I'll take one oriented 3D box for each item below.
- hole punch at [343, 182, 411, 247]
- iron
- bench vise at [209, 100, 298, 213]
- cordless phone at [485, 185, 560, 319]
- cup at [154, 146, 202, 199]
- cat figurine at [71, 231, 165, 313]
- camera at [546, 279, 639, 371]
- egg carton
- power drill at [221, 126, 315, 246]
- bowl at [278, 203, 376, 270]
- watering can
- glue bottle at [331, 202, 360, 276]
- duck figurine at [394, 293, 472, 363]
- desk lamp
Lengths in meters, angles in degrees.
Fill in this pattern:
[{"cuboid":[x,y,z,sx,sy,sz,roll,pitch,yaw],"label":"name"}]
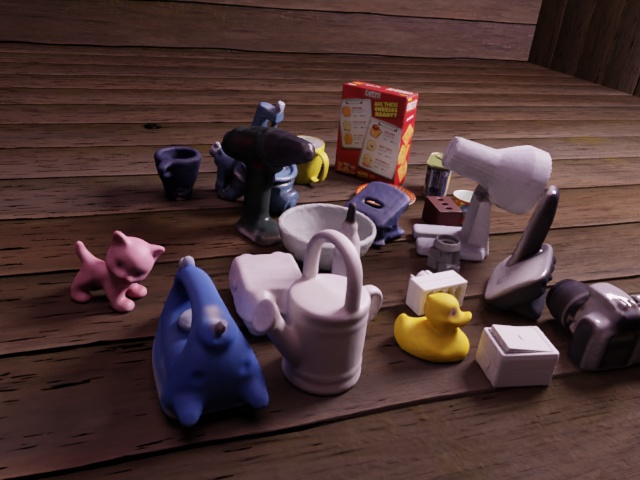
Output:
[{"cuboid":[0.105,-0.052,1.078,0.101,0.091,0.108,-20,37,-41],"label":"hole punch"},{"cuboid":[-0.146,0.094,0.685,0.119,0.141,0.257,-7,30,-24],"label":"iron"},{"cuboid":[-0.136,-0.172,1.124,0.207,0.220,0.121,11,27,10],"label":"bench vise"},{"cuboid":[0.324,0.014,0.890,0.094,0.185,0.148,14,28,17],"label":"cordless phone"},{"cuboid":[-0.288,-0.126,1.141,0.091,0.095,0.118,11,27,10],"label":"cup"},{"cuboid":[-0.286,0.033,0.804,0.127,0.118,0.067,10,27,9],"label":"cat figurine"},{"cuboid":[0.405,0.104,0.821,0.143,0.101,0.136,-3,28,-17],"label":"camera"},{"cuboid":[-0.074,0.072,0.823,0.107,0.069,0.150,-4,28,-18],"label":"egg carton"},{"cuboid":[-0.093,-0.102,1.008,0.076,0.208,0.228,-18,35,-39],"label":"power drill"},{"cuboid":[0.009,0.003,0.969,0.167,0.075,0.167,5,27,-2],"label":"bowl"},{"cuboid":[0.005,0.083,0.680,0.100,0.194,0.173,20,30,27],"label":"watering can"},{"cuboid":[0.037,0.027,0.820,0.037,0.173,0.078,9,27,6],"label":"glue bottle"},{"cuboid":[0.155,0.111,0.775,0.104,0.086,0.077,11,27,10],"label":"duck figurine"},{"cuboid":[0.285,-0.075,1.024,0.203,0.214,0.118,5,27,-2],"label":"desk lamp"}]
